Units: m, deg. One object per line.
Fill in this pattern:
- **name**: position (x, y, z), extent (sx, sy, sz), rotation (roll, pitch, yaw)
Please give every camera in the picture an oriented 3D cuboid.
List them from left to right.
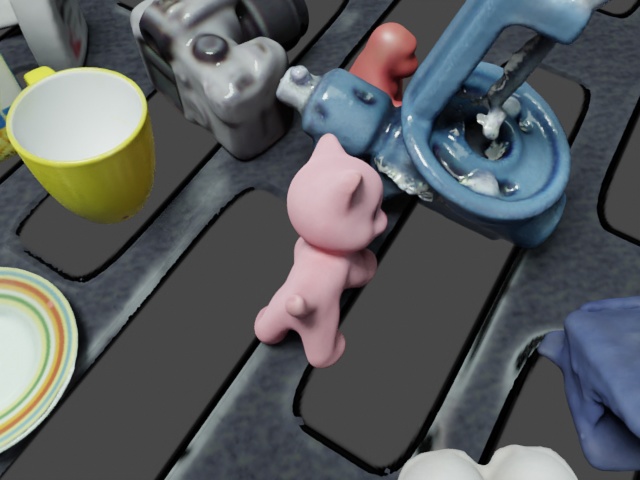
- **camera**: position (-0.066, -0.165, 0.471), extent (0.137, 0.101, 0.143), rotation (-39, 68, -21)

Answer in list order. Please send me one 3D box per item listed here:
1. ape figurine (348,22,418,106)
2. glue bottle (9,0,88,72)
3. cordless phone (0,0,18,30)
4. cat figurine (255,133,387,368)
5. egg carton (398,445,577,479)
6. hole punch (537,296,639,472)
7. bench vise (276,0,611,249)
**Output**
- **ape figurine**: position (0.054, -0.130, 0.458), extent (0.076, 0.092, 0.078), rotation (8, 60, 4)
- **glue bottle**: position (-0.231, -0.214, 0.454), extent (0.037, 0.173, 0.078), rotation (-7, 60, -5)
- **cordless phone**: position (-0.328, -0.265, 0.474), extent (0.148, 0.185, 0.094), rotation (-16, 61, -10)
- **cat figurine**: position (0.003, 0.001, 0.365), extent (0.067, 0.118, 0.128), rotation (18, 61, 9)
- **egg carton**: position (0.092, 0.183, 0.289), extent (0.107, 0.069, 0.150), rotation (-2, 60, -3)
- **hole punch**: position (0.204, 0.078, 0.341), extent (0.108, 0.091, 0.101), rotation (-5, 60, -4)
- **bench vise**: position (0.071, -0.078, 0.354), extent (0.207, 0.220, 0.121), rotation (3, 60, 1)
